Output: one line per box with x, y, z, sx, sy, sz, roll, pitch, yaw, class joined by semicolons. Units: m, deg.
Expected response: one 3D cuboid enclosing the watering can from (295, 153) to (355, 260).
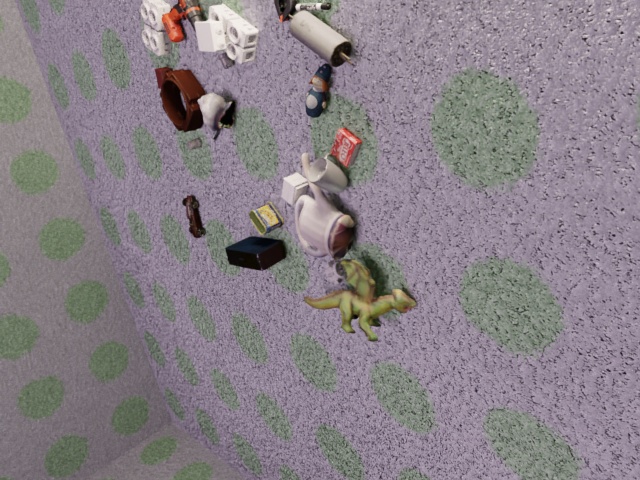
0.005;-0.080;1.589;0.226;0.105;0.340;29;131;35;watering can

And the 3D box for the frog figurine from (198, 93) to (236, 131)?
-0.385;-0.461;1.817;0.160;0.125;0.134;30;153;20;frog figurine

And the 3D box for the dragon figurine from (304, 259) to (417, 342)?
0.106;0.165;1.607;0.412;0.124;0.238;17;118;31;dragon figurine
